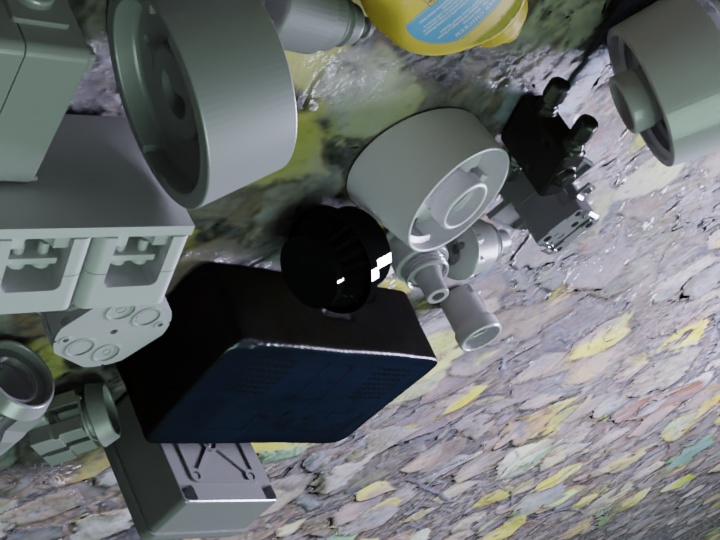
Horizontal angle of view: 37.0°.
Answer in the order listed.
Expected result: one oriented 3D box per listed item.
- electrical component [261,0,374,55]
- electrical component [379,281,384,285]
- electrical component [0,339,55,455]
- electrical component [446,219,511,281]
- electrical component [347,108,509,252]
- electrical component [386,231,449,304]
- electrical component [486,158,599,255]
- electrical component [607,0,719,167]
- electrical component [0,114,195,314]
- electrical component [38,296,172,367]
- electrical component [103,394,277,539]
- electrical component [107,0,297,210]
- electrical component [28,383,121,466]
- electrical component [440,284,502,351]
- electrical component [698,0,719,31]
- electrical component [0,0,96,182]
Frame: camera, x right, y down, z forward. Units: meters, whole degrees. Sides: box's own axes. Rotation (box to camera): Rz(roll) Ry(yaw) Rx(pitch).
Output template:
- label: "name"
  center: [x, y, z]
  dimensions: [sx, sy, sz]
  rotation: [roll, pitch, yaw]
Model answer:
- label: "electrical component"
  center: [-0.025, -0.129, 0.546]
  dimensions: [0.078, 0.040, 0.040]
  rotation: [2, 140, -44]
- label: "electrical component"
  center: [0.000, 0.000, 0.791]
  dimensions: [0.035, 0.035, 0.061]
  rotation: [-37, 154, 16]
- label: "electrical component"
  center: [-0.235, 0.081, 0.691]
  dimensions: [0.057, 0.058, 0.078]
  rotation: [-38, 150, 22]
- label: "electrical component"
  center: [0.090, -0.019, 0.831]
  dimensions: [0.062, 0.048, 0.048]
  rotation: [-11, 148, -41]
- label: "electrical component"
  center: [0.049, -0.062, 0.726]
  dimensions: [0.099, 0.064, 0.099]
  rotation: [-34, 154, -19]
- label: "electrical component"
  center: [0.046, -0.005, 0.792]
  dimensions: [0.048, 0.062, 0.048]
  rotation: [-17, 147, -11]
- label: "electrical component"
  center: [0.141, -0.050, 0.803]
  dimensions: [0.081, 0.063, 0.042]
  rotation: [-40, 149, 22]
- label: "electrical component"
  center: [0.198, -0.119, 0.699]
  dimensions: [0.060, 0.108, 0.108]
  rotation: [-24, 152, 4]
- label: "electrical component"
  center: [-0.172, -0.026, 0.523]
  dimensions: [0.150, 0.089, 0.061]
  rotation: [-3, 135, -36]
- label: "electrical component"
  center: [-0.159, 0.018, 0.660]
  dimensions: [0.080, 0.051, 0.080]
  rotation: [-22, 151, -12]
- label: "electrical component"
  center: [-0.135, 0.151, 0.842]
  dimensions: [0.056, 0.108, 0.109]
  rotation: [-44, 149, 21]
- label: "electrical component"
  center: [-0.069, -0.089, 0.508]
  dimensions: [0.060, 0.108, 0.108]
  rotation: [-22, 152, -25]
- label: "electrical component"
  center: [-0.206, 0.110, 0.777]
  dimensions: [0.055, 0.048, 0.066]
  rotation: [-17, 151, -4]
- label: "electrical component"
  center: [0.094, 0.041, 0.930]
  dimensions: [0.040, 0.046, 0.040]
  rotation: [-22, 151, -13]
- label: "electrical component"
  center: [0.264, -0.187, 0.707]
  dimensions: [0.077, 0.043, 0.079]
  rotation: [-25, 152, -6]
- label: "electrical component"
  center: [-0.162, -0.091, 0.464]
  dimensions: [0.061, 0.061, 0.096]
  rotation: [-1, 142, -41]
